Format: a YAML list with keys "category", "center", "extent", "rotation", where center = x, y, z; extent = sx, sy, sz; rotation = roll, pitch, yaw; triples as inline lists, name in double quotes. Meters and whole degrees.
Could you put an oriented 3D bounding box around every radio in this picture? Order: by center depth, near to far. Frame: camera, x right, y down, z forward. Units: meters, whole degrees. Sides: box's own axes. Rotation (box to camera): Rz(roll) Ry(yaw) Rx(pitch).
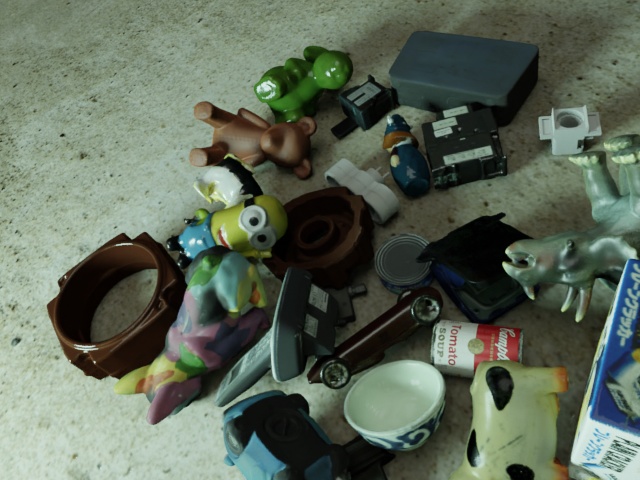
- category: "radio"
  center: [0.240, -0.280, 0.921]
  extent: [0.230, 0.073, 0.131]
  rotation: [20, 66, 31]

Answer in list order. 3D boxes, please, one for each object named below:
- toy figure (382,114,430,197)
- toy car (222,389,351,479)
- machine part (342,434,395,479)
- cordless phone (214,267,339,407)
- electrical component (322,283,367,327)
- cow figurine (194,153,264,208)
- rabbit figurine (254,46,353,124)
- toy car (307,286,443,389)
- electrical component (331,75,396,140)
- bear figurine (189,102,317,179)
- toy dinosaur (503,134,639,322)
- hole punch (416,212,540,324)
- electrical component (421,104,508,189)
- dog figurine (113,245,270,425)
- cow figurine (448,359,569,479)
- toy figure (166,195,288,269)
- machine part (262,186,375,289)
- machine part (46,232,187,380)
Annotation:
- category: "toy figure"
  center: [0.134, -0.141, 0.866]
  extent: [0.058, 0.064, 0.154]
  rotation: [-26, 52, 18]
- category: "toy car"
  center: [-0.042, 0.258, 0.628]
  extent: [0.109, 0.102, 0.162]
  rotation: [-15, 37, -40]
- category: "machine part"
  center: [0.060, 0.290, 0.611]
  extent: [0.084, 0.039, 0.139]
  rotation: [-22, 51, -3]
- category: "cordless phone"
  center: [-0.067, 0.137, 0.715]
  extent: [0.184, 0.088, 0.147]
  rotation: [-43, 18, 25]
- category: "electrical component"
  center: [0.025, 0.094, 0.767]
  extent: [0.094, 0.021, 0.063]
  rotation: [-18, 53, 7]
- category: "cow figurine"
  center: [-0.121, -0.063, 0.884]
  extent: [0.167, 0.068, 0.098]
  rotation: [43, 86, 15]
- category: "rabbit figurine"
  center: [-0.010, -0.289, 0.989]
  extent: [0.170, 0.121, 0.159]
  rotation: [-17, 30, 25]
- category: "toy car"
  center: [0.072, 0.128, 0.690]
  extent: [0.202, 0.089, 0.053]
  rotation: [-35, 95, -6]
- category: "electrical component"
  center: [0.069, -0.235, 0.965]
  extent: [0.119, 0.047, 0.075]
  rotation: [-33, 52, -7]
- category: "bear figurine"
  center: [-0.112, -0.170, 0.938]
  extent: [0.196, 0.132, 0.120]
  rotation: [13, 98, 31]
- category: "toy dinosaur"
  center: [0.407, -0.037, 0.653]
  extent: [0.405, 0.192, 0.131]
  rotation: [-20, 10, -28]
- category: "hole punch"
  center: [0.215, 0.038, 0.703]
  extent: [0.142, 0.092, 0.116]
  rotation: [-30, 38, -10]
- category: "electrical component"
  center: [0.224, -0.151, 0.846]
  extent: [0.115, 0.058, 0.134]
  rotation: [-9, 54, 11]
- category: "dog figurine"
  center: [-0.174, 0.133, 0.720]
  extent: [0.109, 0.191, 0.219]
  rotation: [28, 54, 25]
- category: "cow figurine"
  center: [0.188, 0.223, 0.563]
  extent: [0.127, 0.085, 0.195]
  rotation: [3, 81, 17]
- category: "toy figure"
  center: [-0.136, -0.014, 0.800]
  extent: [0.180, 0.082, 0.089]
  rotation: [-17, 42, 20]
- category: "machine part"
  center: [-0.002, -0.002, 0.807]
  extent: [0.179, 0.056, 0.179]
  rotation: [-16, 44, 16]
- category: "machine part"
  center: [-0.310, 0.098, 0.842]
  extent: [0.201, 0.087, 0.201]
  rotation: [-37, 53, -10]
